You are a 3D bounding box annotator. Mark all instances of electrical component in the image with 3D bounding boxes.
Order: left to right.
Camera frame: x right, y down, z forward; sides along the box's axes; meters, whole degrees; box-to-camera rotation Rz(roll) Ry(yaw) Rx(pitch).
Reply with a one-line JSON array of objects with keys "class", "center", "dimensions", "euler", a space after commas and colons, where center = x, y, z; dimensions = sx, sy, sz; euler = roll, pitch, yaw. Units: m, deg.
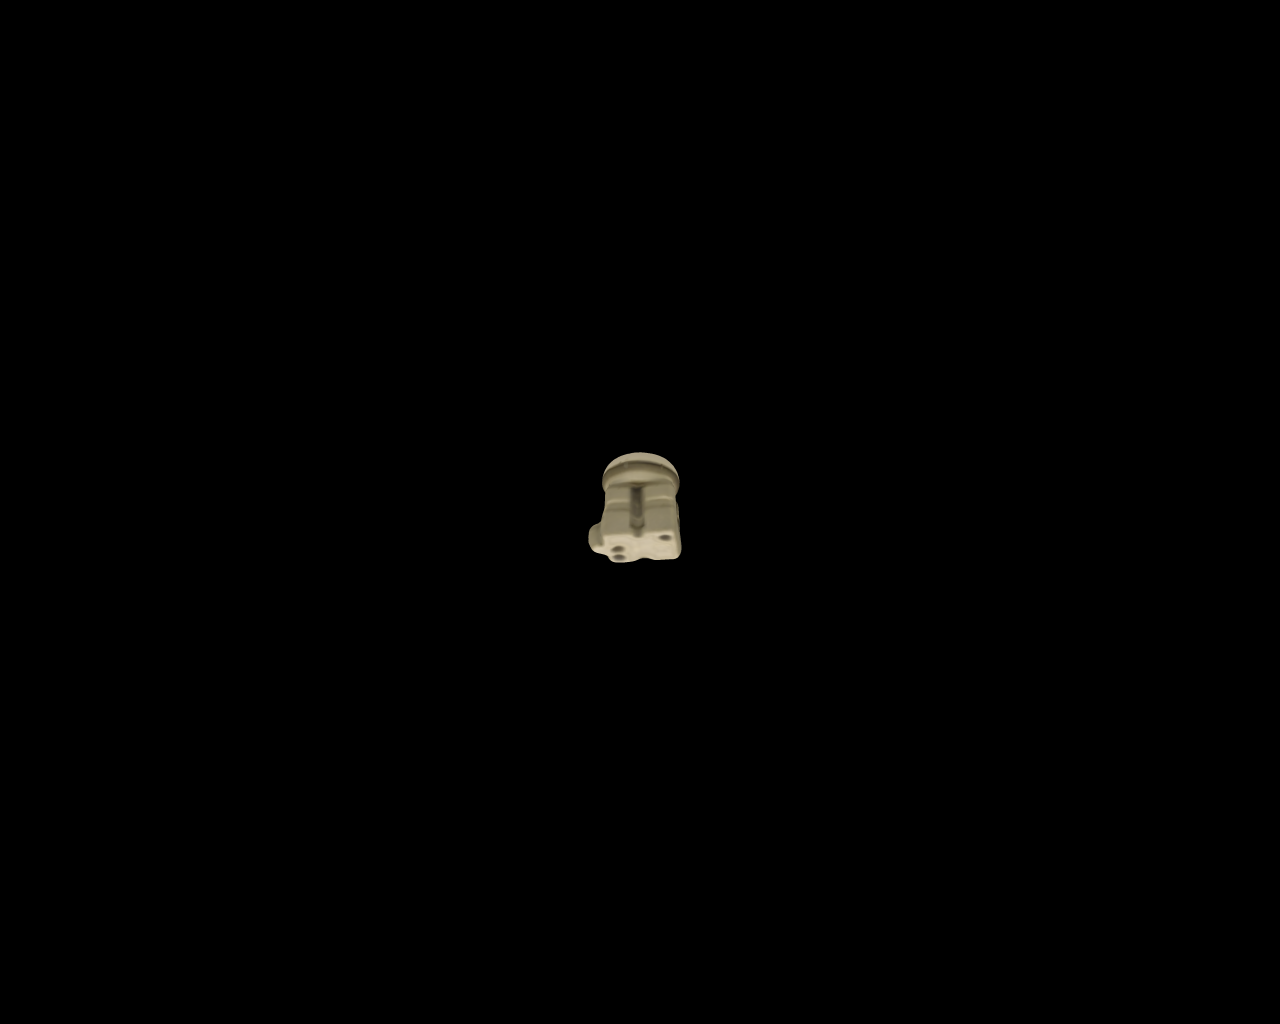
[{"class": "electrical component", "center": [0.001, -0.003, 0.650], "dimensions": [0.066, 0.055, 0.048], "euler": [-3, -32, 5]}]
